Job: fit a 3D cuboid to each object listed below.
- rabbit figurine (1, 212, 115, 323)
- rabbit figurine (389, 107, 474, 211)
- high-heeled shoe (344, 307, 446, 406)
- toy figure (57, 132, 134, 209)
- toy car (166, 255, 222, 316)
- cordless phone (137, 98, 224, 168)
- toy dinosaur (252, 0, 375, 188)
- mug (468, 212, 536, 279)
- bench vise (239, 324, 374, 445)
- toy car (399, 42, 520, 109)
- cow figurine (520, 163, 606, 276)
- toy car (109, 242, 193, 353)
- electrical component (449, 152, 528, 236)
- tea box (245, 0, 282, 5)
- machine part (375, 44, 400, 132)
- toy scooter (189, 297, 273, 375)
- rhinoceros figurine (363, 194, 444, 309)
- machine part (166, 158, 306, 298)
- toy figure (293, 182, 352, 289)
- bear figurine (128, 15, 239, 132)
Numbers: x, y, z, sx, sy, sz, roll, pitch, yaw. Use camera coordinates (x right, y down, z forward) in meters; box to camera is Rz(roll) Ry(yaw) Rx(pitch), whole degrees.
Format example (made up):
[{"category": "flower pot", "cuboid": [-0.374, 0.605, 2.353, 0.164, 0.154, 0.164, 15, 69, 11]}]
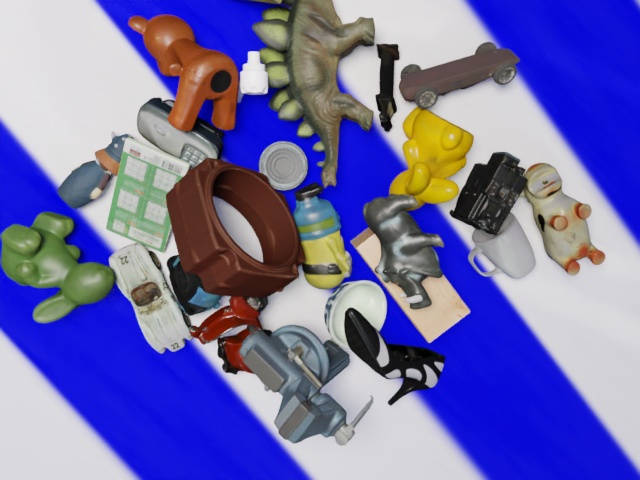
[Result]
[{"category": "rabbit figurine", "cuboid": [-0.425, 0.059, 0.877, 0.170, 0.121, 0.159, 27, 106, 3]}, {"category": "rabbit figurine", "cuboid": [0.181, -0.116, 0.897, 0.122, 0.162, 0.173, 27, 112, -18]}, {"category": "high-heeled shoe", "cuboid": [0.137, 0.176, 0.914, 0.145, 0.086, 0.248, -38, 122, -20]}, {"category": "toy figure", "cuboid": [-0.368, -0.118, 0.899, 0.154, 0.058, 0.064, -42, 103, -3]}, {"category": "toy car", "cuboid": [-0.184, 0.053, 0.900, 0.103, 0.161, 0.109, -15, 72, -41]}, {"category": "cordless phone", "cuboid": [-0.255, -0.128, 0.897, 0.146, 0.089, 0.184, 32, 108, -6]}, {"category": "toy dinosaur", "cuboid": [-0.008, -0.319, 0.875, 0.199, 0.105, 0.471, -1, 90, 1]}, {"category": "mug", "cuboid": [0.322, 0.024, 0.942, 0.109, 0.081, 0.107, -43, 106, -3]}, {"category": "bench vise", "cuboid": [-0.008, 0.215, 0.864, 0.224, 0.240, 0.128, 29, 108, 20]}, {"category": "toy car", "cuboid": [0.232, -0.274, 0.902, 0.202, 0.089, 0.053, -17, 134, -3]}, {"category": "cow figurine", "cuboid": [0.406, -0.047, 0.929, 0.085, 0.127, 0.194, -30, 111, 1]}, {"category": "toy car", "cuboid": [-0.290, 0.102, 0.927, 0.073, 0.056, 0.201, -26, 97, 0]}, {"category": "electrical component", "cuboid": [0.287, -0.083, 0.910, 0.058, 0.115, 0.134, 26, 94, -10]}, {"category": "tea box", "cuboid": [-0.116, -0.428, 0.825, 0.068, 0.170, 0.098, 19, 98, -50]}, {"category": "machine part", "cuboid": [0.112, -0.257, 0.906, 0.039, 0.084, 0.138, 2, 88, 19]}, {"category": "toy scooter", "cuboid": [-0.144, 0.164, 0.907, 0.135, 0.075, 0.183, -19, 121, -16]}, {"category": "rhinoceros figurine", "cuboid": [0.133, 0.017, 0.842, 0.112, 0.073, 0.190, -26, 97, -1]}, {"category": "machine part", "cuboid": [-0.124, -0.018, 0.830, 0.087, 0.201, 0.201, -34, 63, 31]}, {"category": "toy figure", "cuboid": [-0.002, -0.004, 0.921, 0.089, 0.082, 0.180, -15, 105, 17]}, {"category": "bear figurine", "cuboid": [-0.218, -0.269, 0.846, 0.196, 0.120, 0.131, 37, 123, 29]}]
